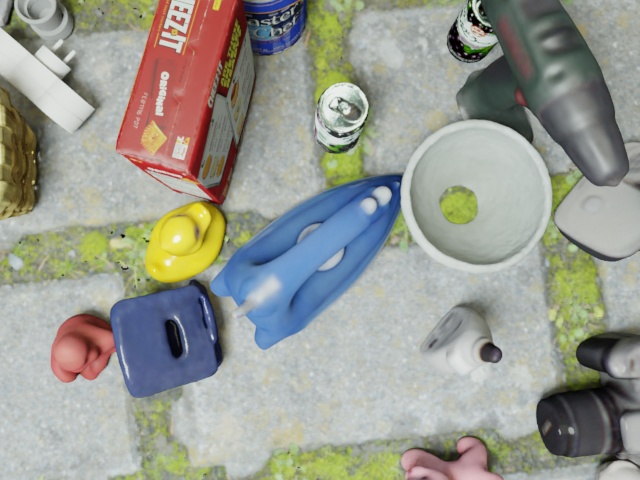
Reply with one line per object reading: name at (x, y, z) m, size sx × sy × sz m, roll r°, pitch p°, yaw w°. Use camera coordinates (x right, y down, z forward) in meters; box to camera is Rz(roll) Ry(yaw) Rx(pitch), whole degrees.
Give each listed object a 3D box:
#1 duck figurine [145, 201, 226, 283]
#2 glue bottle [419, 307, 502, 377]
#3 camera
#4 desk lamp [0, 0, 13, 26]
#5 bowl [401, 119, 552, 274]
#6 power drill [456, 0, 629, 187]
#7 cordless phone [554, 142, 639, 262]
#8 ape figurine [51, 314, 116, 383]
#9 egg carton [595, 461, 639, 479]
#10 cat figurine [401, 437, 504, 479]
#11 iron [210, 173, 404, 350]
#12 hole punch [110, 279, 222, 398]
duck figurine at (-0.152, 0.001, 0.625) m, size 0.077 × 0.086 × 0.104 m, roll 42°, pitch 86°, yaw 1°
glue bottle at (0.151, 0.109, 0.588) m, size 0.037 × 0.173 × 0.078 m, roll 42°, pitch 86°, yaw 1°
camera at (0.315, 0.183, 0.627) m, size 0.137 × 0.100 × 0.143 m, roll -7°, pitch 87°, yaw -3°
desk lamp at (-0.448, -0.325, 0.567) m, size 0.203 × 0.213 × 0.118 m, roll 11°, pitch 86°, yaw -1°
bowl at (0.168, -0.046, 0.647) m, size 0.167 × 0.074 × 0.167 m, roll 0°, pitch 87°, yaw -2°
power drill at (0.215, -0.149, 0.588) m, size 0.075 × 0.208 × 0.230 m, roll -21°, pitch 88°, yaw -3°
cordless phone at (0.347, -0.047, 0.600) m, size 0.094 × 0.185 × 0.147 m, roll 42°, pitch 86°, yaw 1°
ape figurine at (-0.255, 0.117, 0.611) m, size 0.078 × 0.092 × 0.076 m, roll -16°, pitch 87°, yaw -3°
egg carton at (0.355, 0.324, 0.636) m, size 0.150 × 0.069 × 0.107 m, roll 40°, pitch 86°, yaw 0°
cat figurine at (0.133, 0.266, 0.606) m, size 0.128 × 0.117 × 0.067 m, roll -14°, pitch 87°, yaw -3°
iron at (0.006, 0.002, 0.604) m, size 0.258 × 0.141 × 0.118 m, roll -41°, pitch 89°, yaw -4°
hole punch at (-0.161, 0.103, 0.616) m, size 0.101 × 0.091 × 0.109 m, roll -14°, pitch 87°, yaw -3°
